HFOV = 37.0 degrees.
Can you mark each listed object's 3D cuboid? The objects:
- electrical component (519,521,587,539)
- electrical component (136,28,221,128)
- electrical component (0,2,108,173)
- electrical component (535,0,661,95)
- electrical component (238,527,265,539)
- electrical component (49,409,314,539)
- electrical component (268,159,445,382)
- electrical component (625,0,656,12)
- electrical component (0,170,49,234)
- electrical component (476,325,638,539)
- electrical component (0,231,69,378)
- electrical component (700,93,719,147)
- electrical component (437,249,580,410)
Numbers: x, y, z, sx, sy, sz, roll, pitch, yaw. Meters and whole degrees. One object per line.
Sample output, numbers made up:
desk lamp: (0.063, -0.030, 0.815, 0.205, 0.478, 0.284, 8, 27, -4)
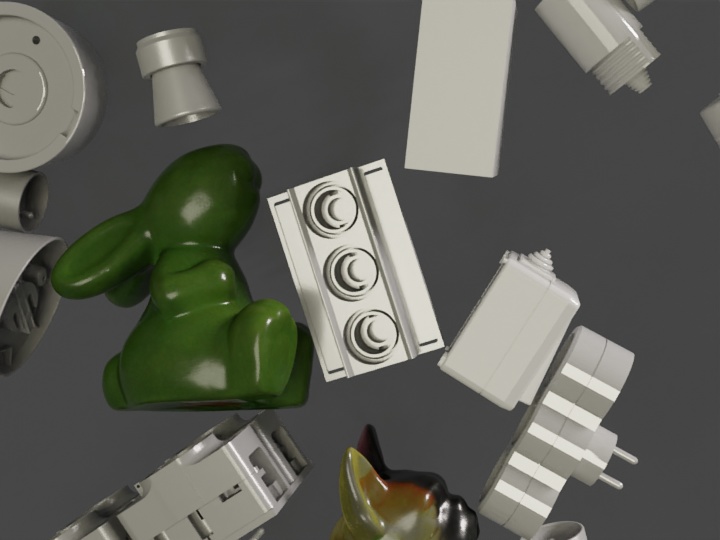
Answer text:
electrical component: (0.117, 0.212, 0.701, 0.079, 0.043, 0.077, -15, 93, 11)
electrical component: (-0.119, -0.125, 0.704, 0.045, 0.045, 0.055, -14, 93, 11)
electrical component: (-0.221, -0.119, 0.713, 0.108, 0.060, 0.108, 1, 96, 9)
electrical component: (0.149, -0.142, 0.657, 0.043, 0.043, 0.081, -39, 89, 11)
electrical component: (-0.092, 0.204, 0.724, 0.047, 0.066, 0.076, 42, 101, 3)
electrical component: (-0.133, 0.165, 0.706, 0.186, 0.105, 0.060, -34, 89, 11)
electrical component: (0.000, 0.000, 0.685, 0.079, 0.063, 0.121, -18, 90, 12)
electrical component: (0.177, -0.210, 0.644, 0.077, 0.044, 0.079, -35, 89, 12)
electrical component: (-0.260, -0.055, 0.736, 0.081, 0.043, 0.043, 13, 98, 8)
electrical component: (0.138, 0.112, 0.682, 0.074, 0.052, 0.138, 29, 100, 6)
electrical component: (-0.235, 0.021, 0.713, 0.064, 0.099, 0.099, 13, 98, 14)
electrical component: (0.239, -0.079, 0.650, 0.040, 0.040, 0.078, -31, 90, 11)
electrical component: (0.101, 0.033, 0.675, 0.061, 0.062, 0.096, 32, 100, 5)
